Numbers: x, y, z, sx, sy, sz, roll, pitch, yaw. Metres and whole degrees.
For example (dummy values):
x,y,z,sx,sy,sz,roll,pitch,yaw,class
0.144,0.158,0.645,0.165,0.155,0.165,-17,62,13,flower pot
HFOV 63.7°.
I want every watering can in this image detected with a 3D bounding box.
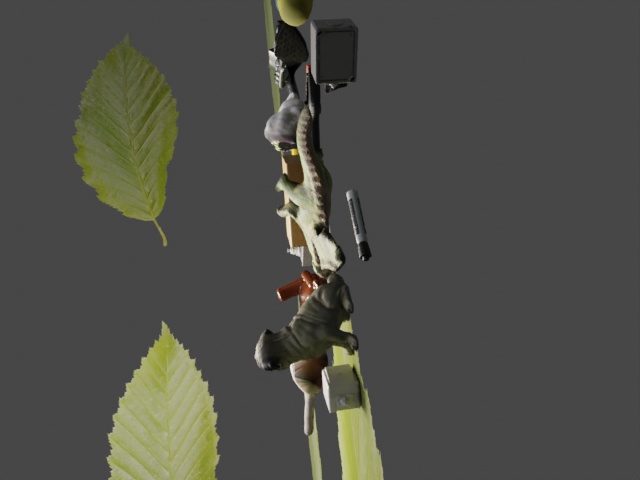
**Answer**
x,y,z,sx,sy,sz,roll,pitch,yaw,class
-0.032,0.406,1.512,0.222,0.104,0.351,121,144,-77,watering can

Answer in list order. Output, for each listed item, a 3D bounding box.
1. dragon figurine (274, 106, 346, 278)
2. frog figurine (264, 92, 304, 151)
x,y,z,sx,sy,sz,roll,pitch,yaw,class
0.003,-0.053,1.052,0.401,0.123,0.247,93,152,-60,dragon figurine
-0.081,-0.323,1.361,0.137,0.122,0.161,-7,77,50,frog figurine
